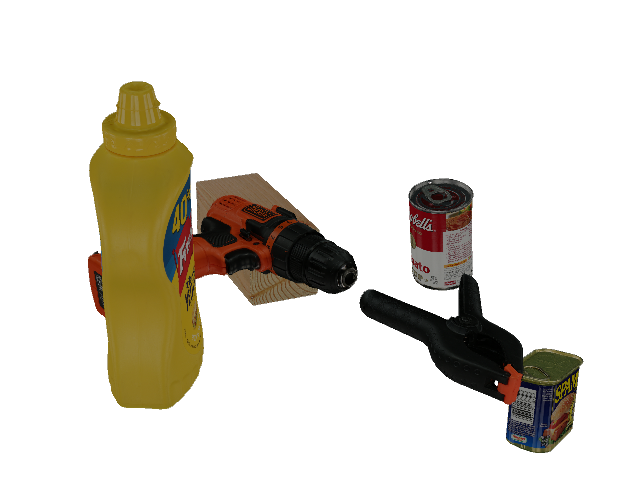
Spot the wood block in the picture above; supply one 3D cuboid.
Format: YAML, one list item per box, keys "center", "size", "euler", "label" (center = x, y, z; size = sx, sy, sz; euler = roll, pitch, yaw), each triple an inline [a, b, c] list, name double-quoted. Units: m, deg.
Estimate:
- center: [-0.083, -0.006, 1.356]
  size: [0.090, 0.090, 0.206]
  euler: [-9, 26, -22]
  label: "wood block"

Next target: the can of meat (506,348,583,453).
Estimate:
- center: [0.242, 0.173, 1.159]
  size: [0.058, 0.084, 0.101]
  euler: [12, 16, 31]
  label: "can of meat"

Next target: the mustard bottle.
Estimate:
- center: [-0.102, -0.002, 0.629]
  size: [0.058, 0.192, 0.096]
  euler: [3, 31, 4]
  label: "mustard bottle"

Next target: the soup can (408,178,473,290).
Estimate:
- center: [0.130, -0.006, 1.145]
  size: [0.068, 0.102, 0.068]
  euler: [-4, 33, 2]
  label: "soup can"

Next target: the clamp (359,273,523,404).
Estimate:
- center: [0.128, 0.079, 0.931]
  size: [0.120, 0.039, 0.172]
  euler: [-19, 39, -29]
  label: "clamp"

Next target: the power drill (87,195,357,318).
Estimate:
- center: [-0.086, 0.026, 0.907]
  size: [0.187, 0.057, 0.185]
  euler: [-22, 30, -35]
  label: "power drill"
